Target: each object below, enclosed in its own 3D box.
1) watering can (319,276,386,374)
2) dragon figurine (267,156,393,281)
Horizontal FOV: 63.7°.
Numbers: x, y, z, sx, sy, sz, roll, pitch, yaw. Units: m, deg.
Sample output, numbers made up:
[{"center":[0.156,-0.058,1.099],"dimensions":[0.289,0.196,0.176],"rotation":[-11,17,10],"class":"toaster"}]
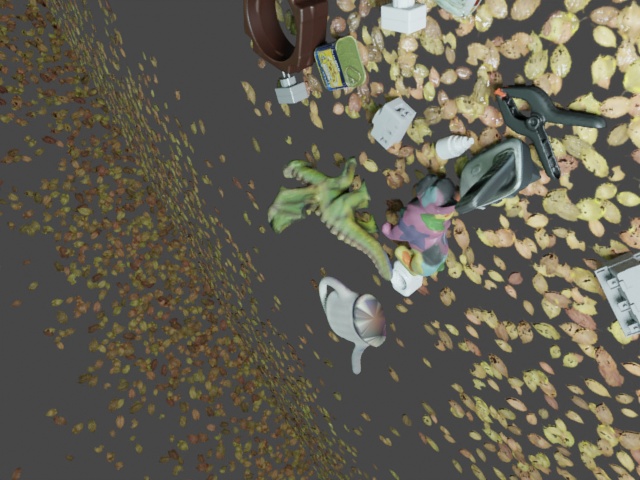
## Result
[{"center":[0.106,0.258,1.494],"dimensions":[0.224,0.105,0.344],"rotation":[-1,116,56],"class":"watering can"},{"center":[0.004,-0.059,1.170],"dimensions":[0.119,0.243,0.420],"rotation":[79,178,-48],"class":"dragon figurine"}]
